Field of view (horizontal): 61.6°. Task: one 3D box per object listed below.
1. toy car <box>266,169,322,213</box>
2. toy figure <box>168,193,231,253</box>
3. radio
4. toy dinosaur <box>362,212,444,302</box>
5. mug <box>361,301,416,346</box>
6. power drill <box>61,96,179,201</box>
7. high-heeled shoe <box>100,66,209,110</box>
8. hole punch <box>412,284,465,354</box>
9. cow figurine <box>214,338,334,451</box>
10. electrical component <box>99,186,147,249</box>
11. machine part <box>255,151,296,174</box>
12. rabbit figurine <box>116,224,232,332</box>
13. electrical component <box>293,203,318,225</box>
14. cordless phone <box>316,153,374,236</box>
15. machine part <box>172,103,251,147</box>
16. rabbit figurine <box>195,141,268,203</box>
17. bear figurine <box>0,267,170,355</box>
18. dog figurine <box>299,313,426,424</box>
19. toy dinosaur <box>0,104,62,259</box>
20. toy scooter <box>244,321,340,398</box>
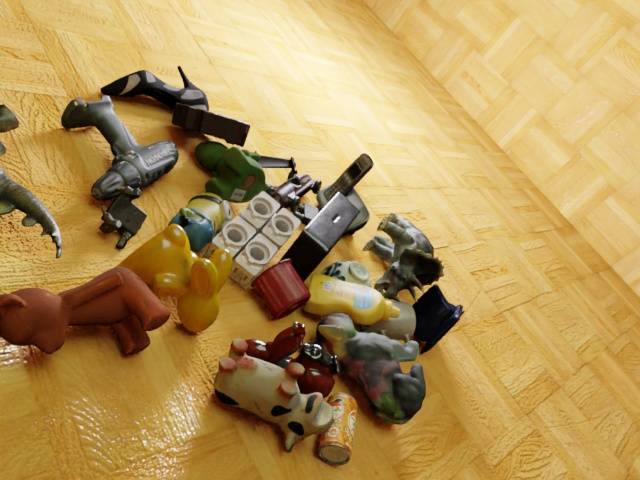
[{"bbox_3d":[-0.063,-0.127,1.307,0.089,0.053,0.202,23,31,15],"label":"toy car"},{"bbox_3d":[-0.234,-0.033,1.015,0.089,0.082,0.180,41,35,-2],"label":"toy figure"},{"bbox_3d":[-0.002,-0.004,1.164,0.073,0.131,0.229,41,33,1],"label":"radio"},{"bbox_3d":[0.220,0.026,1.327,0.192,0.131,0.405,37,21,7],"label":"toy dinosaur"},{"bbox_3d":[0.141,0.181,1.146,0.107,0.080,0.110,8,49,-21],"label":"mug"},{"bbox_3d":[-0.396,-0.180,1.028,0.207,0.086,0.232,41,34,9],"label":"power drill"},{"bbox_3d":[-0.376,-0.321,1.255,0.249,0.086,0.145,-31,105,-38],"label":"high-heeled shoe"},{"bbox_3d":[0.258,0.173,1.223,0.092,0.142,0.116,44,19,3],"label":"hole punch"},{"bbox_3d":[-0.071,0.246,0.827,0.195,0.127,0.085,23,33,-1],"label":"cow figurine"},{"bbox_3d":[-0.341,-0.045,0.930,0.078,0.045,0.102,46,42,-21],"label":"electrical component"},{"bbox_3d":[-0.127,-0.186,1.307,0.139,0.039,0.084,4,34,-2],"label":"machine part"},{"bbox_3d":[-0.217,0.064,0.876,0.173,0.162,0.122,59,21,-3],"label":"rabbit figurine"},{"bbox_3d":[-0.025,-0.058,1.307,0.094,0.021,0.063,23,36,-24],"label":"electrical component"},{"bbox_3d":[0.089,-0.113,1.338,0.088,0.184,0.147,7,44,-47],"label":"cordless phone"},{"bbox_3d":[-0.251,-0.264,1.230,0.179,0.056,0.179,17,9,-3],"label":"machine part"},{"bbox_3d":[-0.197,-0.169,1.188,0.170,0.121,0.159,41,26,29],"label":"rabbit figurine"},{"bbox_3d":[-0.326,0.108,0.720,0.132,0.120,0.196,52,36,12],"label":"bear figurine"},{"bbox_3d":[0.074,0.229,0.993,0.219,0.108,0.192,21,40,-20],"label":"dog figurine"},{"bbox_3d":[-0.553,-0.129,0.794,0.471,0.105,0.198,28,41,-1],"label":"toy dinosaur"},{"bbox_3d":[-0.036,0.195,0.891,0.184,0.135,0.075,29,32,-19],"label":"toy scooter"}]
